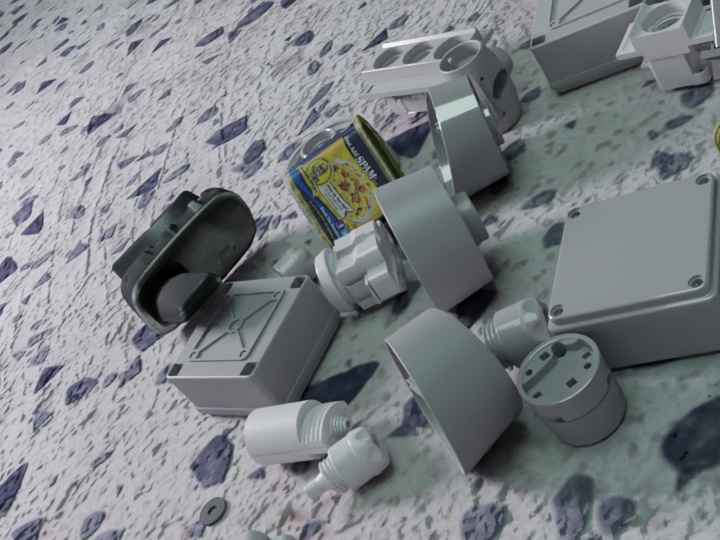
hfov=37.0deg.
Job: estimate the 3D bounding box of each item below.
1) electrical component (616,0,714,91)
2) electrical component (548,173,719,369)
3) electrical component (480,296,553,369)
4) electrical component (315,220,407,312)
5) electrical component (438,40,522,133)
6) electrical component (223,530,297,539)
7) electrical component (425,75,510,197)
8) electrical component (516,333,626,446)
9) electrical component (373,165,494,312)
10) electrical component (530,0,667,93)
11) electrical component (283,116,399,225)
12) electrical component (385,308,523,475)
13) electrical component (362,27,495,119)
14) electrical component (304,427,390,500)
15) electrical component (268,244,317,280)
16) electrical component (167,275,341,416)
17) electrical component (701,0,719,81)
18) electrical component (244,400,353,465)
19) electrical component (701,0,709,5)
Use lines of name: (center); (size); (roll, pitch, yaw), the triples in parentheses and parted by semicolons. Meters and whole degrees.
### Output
electrical component: (0.250, -0.178, 0.847); (0.081, 0.063, 0.042); (-4, 46, 43)
electrical component: (0.185, 0.002, 0.692); (0.109, 0.056, 0.108); (-15, 39, 33)
electrical component: (0.102, 0.048, 0.732); (0.062, 0.043, 0.043); (-27, 34, 21)
electrical component: (0.000, 0.000, 0.882); (0.057, 0.058, 0.078); (-27, 34, 14)
electrical component: (0.114, -0.174, 0.966); (0.043, 0.077, 0.079); (-7, 44, 41)
electrical component: (-0.074, 0.210, 0.692); (0.078, 0.058, 0.057); (-24, 32, 21)
electrical component: (0.085, -0.111, 0.901); (0.064, 0.099, 0.099); (-24, 34, 11)
electrical component: (0.132, 0.075, 0.663); (0.055, 0.047, 0.055); (-26, 34, 19)
electrical component: (0.062, -0.028, 0.811); (0.060, 0.108, 0.108); (-29, 33, 5)
electrical component: (0.212, -0.222, 0.948); (0.109, 0.056, 0.108); (-18, 38, 30)
electrical component: (-0.024, -0.100, 1.027); (0.108, 0.060, 0.108); (-26, 34, 19)
electrical component: (0.056, 0.076, 0.694); (0.064, 0.099, 0.099); (-40, 31, -14)
electrical component: (0.071, -0.189, 1.041); (0.121, 0.063, 0.078); (2, 50, 47)
electrical component: (-0.012, 0.137, 0.742); (0.061, 0.035, 0.035); (-37, 32, 8)
electrical component: (-0.066, 0.008, 0.959); (0.061, 0.035, 0.035); (-46, 33, -6)
electrical component: (-0.087, 0.063, 0.890); (0.109, 0.056, 0.108); (-5, 45, 41)
electrical component: (0.316, -0.177, 0.767); (0.121, 0.063, 0.079); (-4, 4, 42)
electrical component: (-0.040, 0.118, 0.787); (0.081, 0.043, 0.043); (-14, 40, 34)
electrical component: (0.292, -0.245, 0.907); (0.077, 0.044, 0.079); (8, 55, 50)
